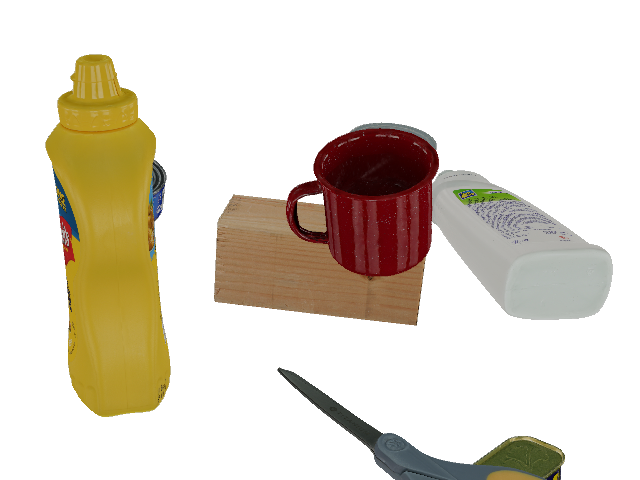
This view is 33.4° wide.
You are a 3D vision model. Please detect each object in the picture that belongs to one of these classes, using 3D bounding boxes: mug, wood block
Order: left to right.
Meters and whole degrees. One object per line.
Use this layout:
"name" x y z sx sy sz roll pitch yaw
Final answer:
"wood block" 0.002 0.019 1.091 0.206 0.091 0.090 7 22 4
"mug" 0.032 -0.025 0.812 0.117 0.081 0.093 -9 39 -5

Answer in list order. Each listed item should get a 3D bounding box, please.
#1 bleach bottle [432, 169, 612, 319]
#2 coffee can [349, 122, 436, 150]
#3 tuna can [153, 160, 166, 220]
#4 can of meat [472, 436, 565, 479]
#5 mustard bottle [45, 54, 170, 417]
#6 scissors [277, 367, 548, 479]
"bleach bottle" 0.170 -0.011 1.005 0.102 0.068 0.251 -1 24 -14
"coffee can" 0.077 -0.055 1.259 0.103 0.140 0.103 4 29 -2
"tuna can" -0.176 -0.044 0.912 0.086 0.034 0.086 7 33 -5
"can of meat" 0.160 0.227 0.895 0.101 0.084 0.058 -24 28 -38
"mustard bottle" -0.116 -0.006 0.585 0.058 0.192 0.096 -5 26 -12
"scissors" 0.059 0.113 0.561 0.096 0.016 0.202 -5 27 -25
